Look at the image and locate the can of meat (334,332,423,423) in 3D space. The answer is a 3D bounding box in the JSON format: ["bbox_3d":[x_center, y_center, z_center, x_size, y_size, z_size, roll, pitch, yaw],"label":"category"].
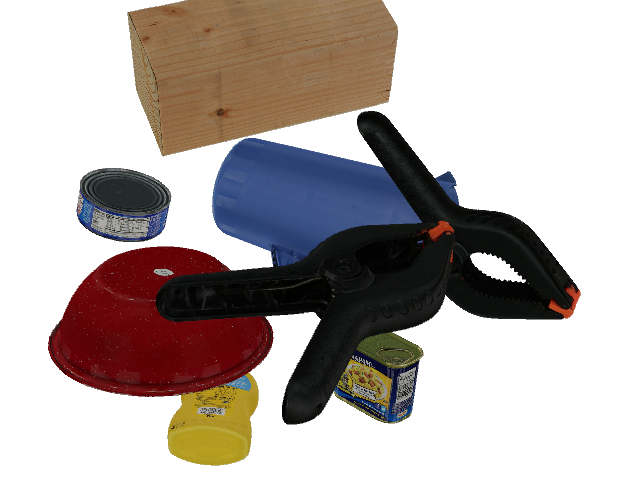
[{"bbox_3d":[0.065,0.153,1.234,0.102,0.084,0.057,25,31,37],"label":"can of meat"}]

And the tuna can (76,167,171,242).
[{"bbox_3d":[-0.186,-0.034,1.008,0.086,0.034,0.086,12,29,-7],"label":"tuna can"}]

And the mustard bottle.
[{"bbox_3d":[-0.126,0.198,1.314,0.096,0.058,0.191,2,25,2],"label":"mustard bottle"}]

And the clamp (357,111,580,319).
[{"bbox_3d":[0.098,-0.003,0.809,0.210,0.165,0.036,21,42,15],"label":"clamp"}]

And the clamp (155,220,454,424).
[{"bbox_3d":[0.013,0.035,0.560,0.171,0.039,0.120,-19,45,-25],"label":"clamp"}]

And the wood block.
[{"bbox_3d":[-0.049,-0.154,0.906,0.205,0.090,0.091,-15,-36,-15],"label":"wood block"}]

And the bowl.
[{"bbox_3d":[-0.113,0.047,0.763,0.162,0.055,0.162,2,23,-1],"label":"bowl"}]

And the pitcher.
[{"bbox_3d":[0.011,-0.017,1.097,0.243,0.145,0.149,17,24,20],"label":"pitcher"}]
